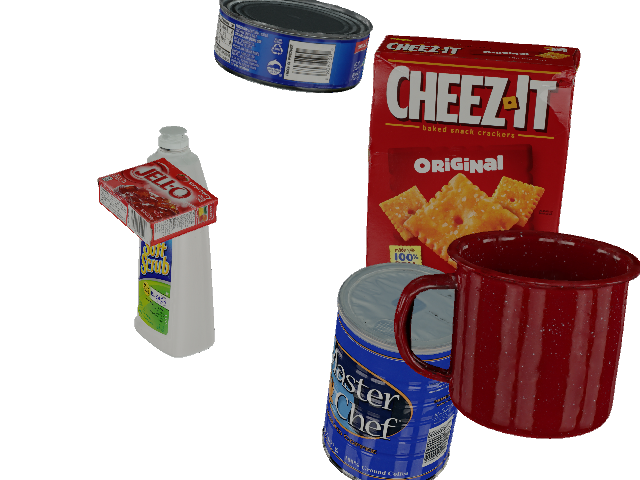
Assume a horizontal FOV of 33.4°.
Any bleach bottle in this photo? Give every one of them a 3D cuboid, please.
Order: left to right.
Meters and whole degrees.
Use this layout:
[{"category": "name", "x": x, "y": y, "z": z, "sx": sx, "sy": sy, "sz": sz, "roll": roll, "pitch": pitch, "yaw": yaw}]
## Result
[{"category": "bleach bottle", "x": -0.161, "y": -0.003, "z": 1.158, "sx": 0.067, "sy": 0.251, "sz": 0.103, "roll": -17, "pitch": 31, "yaw": -35}]

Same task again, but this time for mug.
[{"category": "mug", "x": 0.094, "y": 0.045, "z": 0.528, "sx": 0.117, "sy": 0.081, "sz": 0.093, "roll": 1, "pitch": 15, "yaw": -3}]

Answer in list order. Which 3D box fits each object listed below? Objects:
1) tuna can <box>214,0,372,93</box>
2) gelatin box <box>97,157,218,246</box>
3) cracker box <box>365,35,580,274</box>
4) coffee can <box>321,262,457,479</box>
[{"category": "tuna can", "x": -0.016, "y": -0.111, "z": 0.595, "sx": 0.086, "sy": 0.034, "sz": 0.086, "roll": 9, "pitch": 24, "yaw": -4}, {"category": "gelatin box", "x": -0.148, "y": -0.037, "z": 0.967, "sx": 0.073, "sy": 0.030, "sz": 0.089, "roll": -22, "pitch": 44, "yaw": -35}, {"category": "cracker box", "x": 0.125, "y": -0.057, "z": 0.905, "sx": 0.164, "sy": 0.214, "sz": 0.072, "roll": 6, "pitch": 24, "yaw": 11}, {"category": "coffee can", "x": 0.058, "y": 0.102, "z": 0.807, "sx": 0.103, "sy": 0.140, "sz": 0.103, "roll": 4, "pitch": 34, "yaw": -3}]
